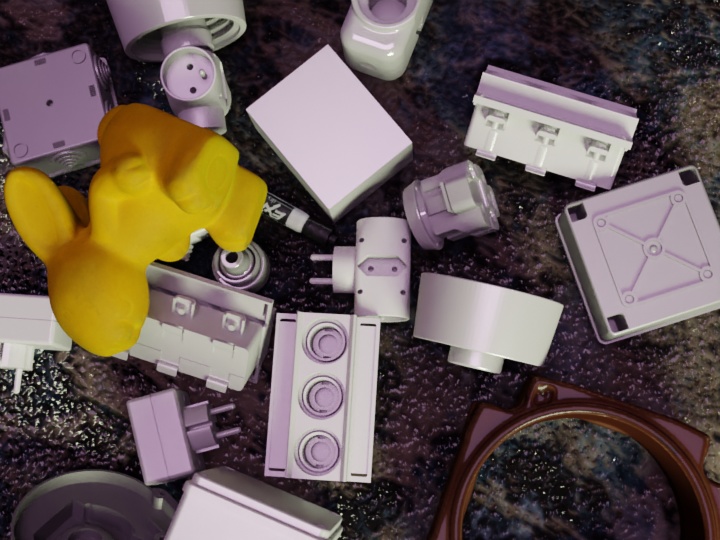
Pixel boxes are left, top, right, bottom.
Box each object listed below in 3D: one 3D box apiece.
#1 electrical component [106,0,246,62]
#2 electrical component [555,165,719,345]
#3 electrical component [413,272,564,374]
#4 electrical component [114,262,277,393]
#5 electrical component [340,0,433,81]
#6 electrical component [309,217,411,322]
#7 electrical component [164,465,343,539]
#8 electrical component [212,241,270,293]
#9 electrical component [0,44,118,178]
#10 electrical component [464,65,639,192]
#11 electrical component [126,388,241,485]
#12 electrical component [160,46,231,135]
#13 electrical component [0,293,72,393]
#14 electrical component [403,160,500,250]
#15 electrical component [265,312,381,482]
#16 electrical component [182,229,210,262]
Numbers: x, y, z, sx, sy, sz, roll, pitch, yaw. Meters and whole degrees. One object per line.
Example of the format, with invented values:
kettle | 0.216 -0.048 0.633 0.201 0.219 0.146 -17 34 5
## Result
electrical component | -0.143 -0.200 0.856 0.108 0.108 0.060 -15 85 1
electrical component | 0.220 -0.011 0.824 0.109 0.056 0.108 -18 79 0
electrical component | 0.091 0.043 0.800 0.108 0.108 0.060 13 87 6
electrical component | -0.134 0.045 0.826 0.121 0.063 0.078 17 122 6
electrical component | 0.023 -0.210 0.869 0.054 0.059 0.095 21 82 7
electrical component | 0.000 0.000 0.842 0.079 0.043 0.077 1 80 3
electrical component | -0.074 0.190 0.782 0.109 0.108 0.056 22 85 7
electrical component | -0.095 -0.004 0.839 0.043 0.062 0.043 -1 80 4
electrical component | -0.245 -0.129 0.877 0.100 0.048 0.099 -16 80 1
electrical component | 0.147 -0.110 0.839 0.121 0.078 0.063 18 111 6
electrical component | -0.131 0.123 0.827 0.077 0.047 0.065 -16 80 1
electrical component | -0.127 -0.128 0.855 0.043 0.077 0.079 -9 84 1
electrical component | -0.275 0.059 0.847 0.083 0.047 0.075 4 80 4
electrical component | 0.069 -0.049 0.834 0.057 0.078 0.058 -19 79 19
electrical component | -0.027 0.097 0.817 0.079 0.063 0.121 3 80 4
electrical component | -0.154 -0.051 0.855 0.062 0.061 0.096 -23 88 -1
